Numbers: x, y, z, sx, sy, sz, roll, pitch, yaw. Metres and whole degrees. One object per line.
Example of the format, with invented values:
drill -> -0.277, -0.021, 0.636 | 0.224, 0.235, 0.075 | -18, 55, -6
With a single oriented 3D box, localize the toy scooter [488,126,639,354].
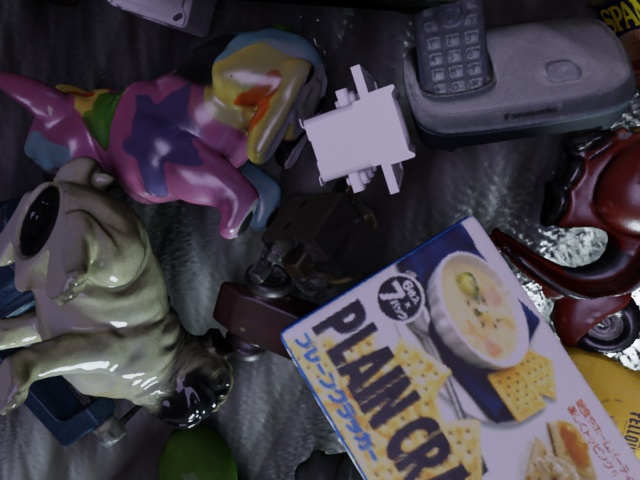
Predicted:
toy scooter -> 0.196, -0.009, 0.401 | 0.135, 0.075, 0.183 | 19, 108, 5

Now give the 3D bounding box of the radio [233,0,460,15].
radio -> -0.021, -0.201, 0.294 | 0.230, 0.073, 0.131 | 2, 108, -5

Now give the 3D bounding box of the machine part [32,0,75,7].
machine part -> -0.238, -0.293, 0.391 | 0.202, 0.087, 0.200 | 20, 103, 4

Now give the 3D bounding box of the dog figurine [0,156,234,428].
dog figurine -> -0.132, 0.048, 0.402 | 0.121, 0.190, 0.172 | 30, 95, 41

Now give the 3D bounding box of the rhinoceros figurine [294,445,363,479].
rhinoceros figurine -> 0.073, 0.186, 0.444 | 0.190, 0.112, 0.073 | -14, 81, -2

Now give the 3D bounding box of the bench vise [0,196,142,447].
bench vise -> -0.261, 0.086, 0.459 | 0.223, 0.129, 0.240 | -37, 91, 16

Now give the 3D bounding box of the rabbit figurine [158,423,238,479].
rabbit figurine -> -0.123, 0.255, 0.479 | 0.159, 0.121, 0.170 | 26, 89, -2

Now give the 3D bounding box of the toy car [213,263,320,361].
toy car -> 0.009, 0.084, 0.454 | 0.202, 0.053, 0.089 | 22, 124, 4

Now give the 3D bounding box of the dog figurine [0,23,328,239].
dog figurine -> -0.124, -0.097, 0.408 | 0.219, 0.108, 0.191 | 26, 105, 4

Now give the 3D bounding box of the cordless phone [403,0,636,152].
cordless phone -> 0.128, -0.160, 0.375 | 0.147, 0.089, 0.184 | -7, 96, 9

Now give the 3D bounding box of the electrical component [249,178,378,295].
electrical component -> -0.001, -0.002, 0.422 | 0.078, 0.102, 0.045 | -7, 132, 42
